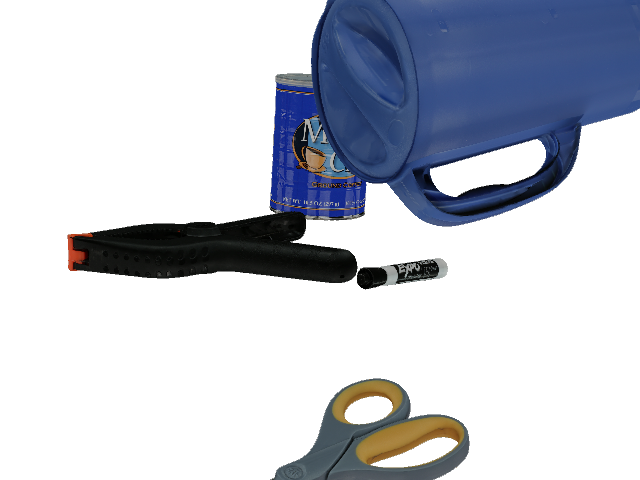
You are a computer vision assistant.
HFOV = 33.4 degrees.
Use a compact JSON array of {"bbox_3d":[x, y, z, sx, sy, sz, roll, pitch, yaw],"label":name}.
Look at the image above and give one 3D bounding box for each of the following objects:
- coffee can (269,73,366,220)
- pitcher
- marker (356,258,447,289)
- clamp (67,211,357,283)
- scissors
[{"bbox_3d":[0.001,-0.100,1.115,0.103,0.140,0.103,3,13,-1],"label":"coffee can"},{"bbox_3d":[0.128,-0.115,0.752,0.242,0.149,0.145,-13,33,-27],"label":"pitcher"},{"bbox_3d":[0.073,0.029,0.951,0.020,0.020,0.120,0,3,40],"label":"marker"},{"bbox_3d":[-0.082,0.007,0.811,0.209,0.036,0.165,-3,13,-21],"label":"clamp"},{"bbox_3d":[-0.014,0.124,0.613,0.201,0.016,0.096,-9,31,-15],"label":"scissors"}]
